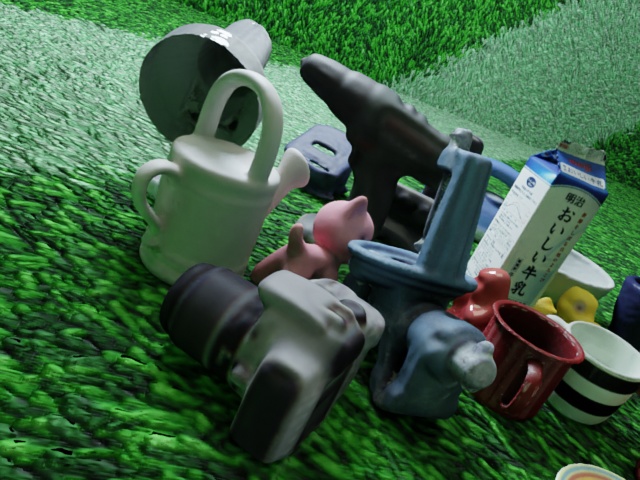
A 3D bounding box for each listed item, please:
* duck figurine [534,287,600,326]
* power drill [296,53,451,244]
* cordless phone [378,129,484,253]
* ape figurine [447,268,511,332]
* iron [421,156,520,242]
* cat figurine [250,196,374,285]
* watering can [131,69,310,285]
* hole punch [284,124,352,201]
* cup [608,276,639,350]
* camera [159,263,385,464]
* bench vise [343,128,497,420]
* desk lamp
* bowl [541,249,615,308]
[{"bbox_3d":[0.305,0.097,0.710,0.078,0.086,0.104,17,23,-18],"label":"duck figurine"},{"bbox_3d":[0.049,-0.087,0.699,0.229,0.208,0.075,23,22,-3],"label":"power drill"},{"bbox_3d":[0.138,-0.085,0.815,0.147,0.185,0.094,27,22,6],"label":"cordless phone"},{"bbox_3d":[0.178,0.070,0.633,0.076,0.092,0.078,32,23,17],"label":"ape figurine"},{"bbox_3d":[0.315,-0.068,1.013,0.258,0.141,0.119,26,22,5],"label":"iron"},{"bbox_3d":[0.005,0.002,0.577,0.067,0.118,0.128,38,26,30],"label":"cat figurine"},{"bbox_3d":[-0.084,-0.059,0.521,0.100,0.194,0.173,30,23,13],"label":"watering can"},{"bbox_3d":[0.005,-0.124,0.892,0.108,0.091,0.101,32,23,18],"label":"hole punch"},{"bbox_3d":[0.468,0.112,0.828,0.118,0.095,0.091,4,30,-40],"label":"cup"},{"bbox_3d":[-0.035,0.063,0.423,0.136,0.101,0.143,31,23,16],"label":"camera"},{"bbox_3d":[0.108,0.028,0.489,0.122,0.219,0.206,5,29,-39],"label":"bench vise"},{"bbox_3d":[-0.119,-0.132,0.623,0.118,0.213,0.203,23,22,-4],"label":"desk lamp"},{"bbox_3d":[0.345,0.053,0.861,0.167,0.075,0.167,21,23,-9],"label":"bowl"}]
